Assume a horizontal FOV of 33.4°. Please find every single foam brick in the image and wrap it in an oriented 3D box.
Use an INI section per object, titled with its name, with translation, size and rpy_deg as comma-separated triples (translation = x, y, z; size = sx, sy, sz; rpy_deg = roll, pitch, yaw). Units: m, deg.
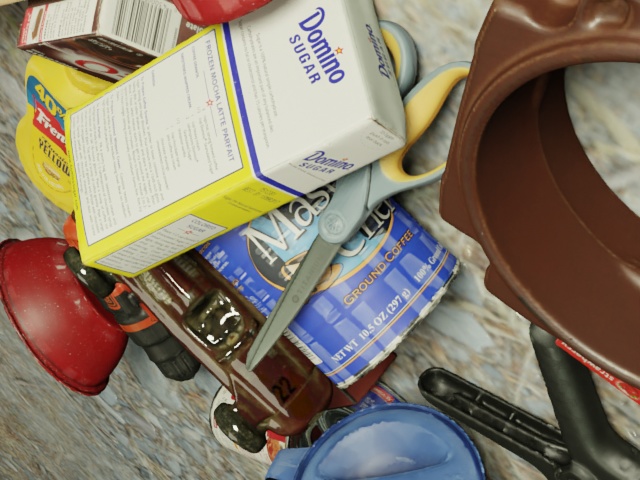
[foam brick]
translation = 0.005, 0.088, 0.767
size = 0.051, 0.053, 0.078
rpy_deg = 48, 151, -10

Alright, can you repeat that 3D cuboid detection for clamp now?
[clamp]
translation = 0.164, 0.130, 0.645
size = 0.210, 0.036, 0.165
rpy_deg = 43, 153, 7

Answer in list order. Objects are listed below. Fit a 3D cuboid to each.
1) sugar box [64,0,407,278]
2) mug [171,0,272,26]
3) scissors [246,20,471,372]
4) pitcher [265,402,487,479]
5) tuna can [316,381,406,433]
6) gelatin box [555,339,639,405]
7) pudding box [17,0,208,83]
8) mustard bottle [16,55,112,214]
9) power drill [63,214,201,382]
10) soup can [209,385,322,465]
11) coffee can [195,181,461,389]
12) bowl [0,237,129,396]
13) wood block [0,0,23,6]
[sugar box]
translation = -0.047, -0.056, 0.529
size = 0.176, 0.093, 0.048
rpy_deg = -23, 156, 24
[mug]
translation = -0.051, -0.158, 0.494
size = 0.081, 0.093, 0.117
rpy_deg = 56, 179, -32
[scissors]
translation = 0.003, -0.028, 0.545
size = 0.202, 0.016, 0.096
rpy_deg = -42, 74, 23
[pitcher]
translation = 0.070, 0.227, 0.774
size = 0.242, 0.145, 0.149
rpy_deg = 61, -177, -47
[tuna can]
translation = 0.037, 0.142, 0.819
size = 0.086, 0.033, 0.086
rpy_deg = 31, 149, 21
[gelatin box]
translation = 0.174, 0.056, 0.543
size = 0.089, 0.030, 0.073
rpy_deg = 38, 151, 10
[pudding box]
translation = -0.097, -0.108, 0.597
size = 0.113, 0.039, 0.090
rpy_deg = 20, 169, -41
[mustard bottle]
translation = -0.163, -0.086, 0.740
size = 0.096, 0.058, 0.192
rpy_deg = 45, 151, 4
[power drill]
translation = -0.114, 0.052, 0.860
size = 0.188, 0.057, 0.184
rpy_deg = 2, 131, 49
[soup can]
translation = -0.036, 0.153, 0.888
size = 0.102, 0.068, 0.068
rpy_deg = 9, 137, 46
[coffee can]
translation = -0.004, 0.001, 0.615
size = 0.140, 0.102, 0.103
rpy_deg = 44, 151, -2
[bowl]
translation = -0.216, 0.055, 0.946
size = 0.162, 0.055, 0.162
rpy_deg = 56, -170, -15
[wood block]
translation = -0.192, -0.190, 0.608
size = 0.207, 0.090, 0.090
rpy_deg = 5, 135, 47
